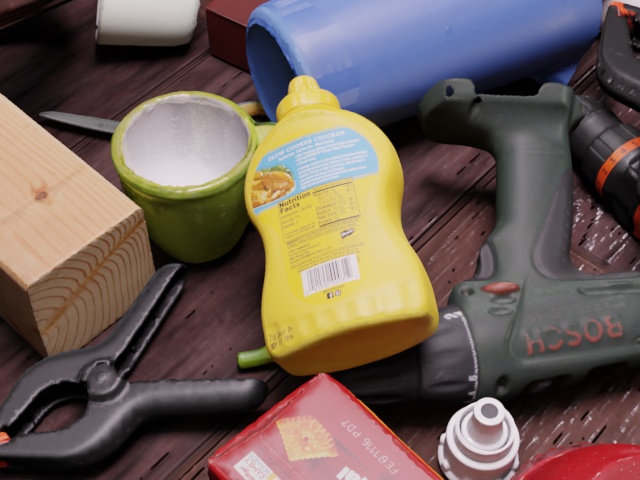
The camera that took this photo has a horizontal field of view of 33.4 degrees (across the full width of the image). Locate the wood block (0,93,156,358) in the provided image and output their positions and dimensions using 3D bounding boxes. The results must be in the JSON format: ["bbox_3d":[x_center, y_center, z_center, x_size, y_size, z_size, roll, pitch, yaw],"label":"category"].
[{"bbox_3d":[-0.214,-0.025,0.713,0.206,0.090,0.090,37,60,26],"label":"wood block"}]

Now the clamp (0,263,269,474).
[{"bbox_3d":[-0.120,0.095,0.650,0.171,0.039,0.120,-37,53,-18],"label":"clamp"}]

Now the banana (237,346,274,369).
[{"bbox_3d":[0.011,0.009,0.717,0.070,0.037,0.197,17,54,11],"label":"banana"}]

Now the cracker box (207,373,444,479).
[{"bbox_3d":[0.035,0.178,0.473,0.072,0.214,0.164,-37,60,-25],"label":"cracker box"}]

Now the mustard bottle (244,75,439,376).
[{"bbox_3d":[0.004,-0.020,0.636,0.096,0.058,0.191,-19,58,14],"label":"mustard bottle"}]

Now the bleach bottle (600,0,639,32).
[{"bbox_3d":[0.284,-0.188,0.855,0.251,0.068,0.102,29,62,18],"label":"bleach bottle"}]

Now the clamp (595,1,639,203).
[{"bbox_3d":[0.263,-0.103,0.735,0.164,0.036,0.210,-10,44,-4],"label":"clamp"}]

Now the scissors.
[{"bbox_3d":[-0.104,-0.089,0.809,0.202,0.016,0.096,23,54,17],"label":"scissors"}]

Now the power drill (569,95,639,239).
[{"bbox_3d":[0.283,-0.066,0.764,0.187,0.057,0.184,-25,54,-15],"label":"power drill"}]

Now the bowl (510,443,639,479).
[{"bbox_3d":[0.173,0.168,0.565,0.162,0.055,0.162,6,50,-8],"label":"bowl"}]

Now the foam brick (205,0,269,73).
[{"bbox_3d":[-0.044,-0.165,0.846,0.078,0.051,0.053,29,59,21],"label":"foam brick"}]

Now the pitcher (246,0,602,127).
[{"bbox_3d":[0.069,-0.166,0.782,0.242,0.145,0.149,-23,57,-18],"label":"pitcher"}]
